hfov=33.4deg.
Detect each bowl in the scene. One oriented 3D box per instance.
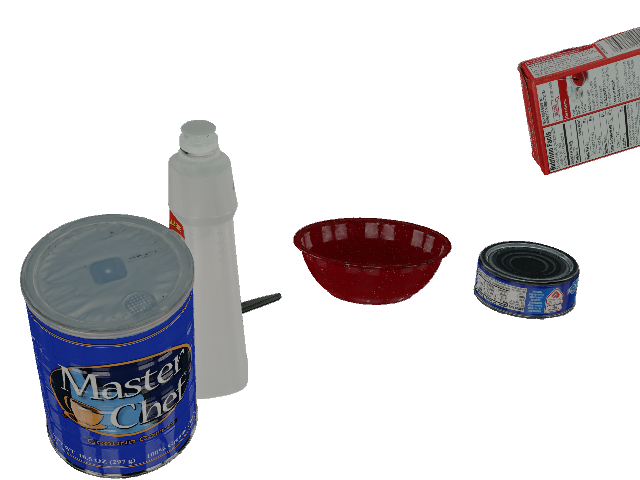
[{"bbox_3d":[0.052,0.025,1.093,0.162,0.055,0.162,1,17,-1],"label":"bowl"}]

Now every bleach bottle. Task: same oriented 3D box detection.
[{"bbox_3d":[-0.101,0.012,0.918,0.068,0.251,0.103,-9,34,-15],"label":"bleach bottle"}]

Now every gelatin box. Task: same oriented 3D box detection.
[{"bbox_3d":[0.177,-0.090,0.687,0.089,0.073,0.030,-17,37,3],"label":"gelatin box"}]

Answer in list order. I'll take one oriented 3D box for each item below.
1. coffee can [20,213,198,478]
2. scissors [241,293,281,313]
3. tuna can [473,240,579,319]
[{"bbox_3d":[-0.131,0.068,0.681,0.103,0.140,0.103,2,42,-2],"label":"coffee can"},{"bbox_3d":[-0.117,0.095,1.150,0.201,0.016,0.096,-7,31,-24],"label":"scissors"},{"bbox_3d":[0.174,0.032,0.899,0.086,0.034,0.086,2,24,-1],"label":"tuna can"}]
